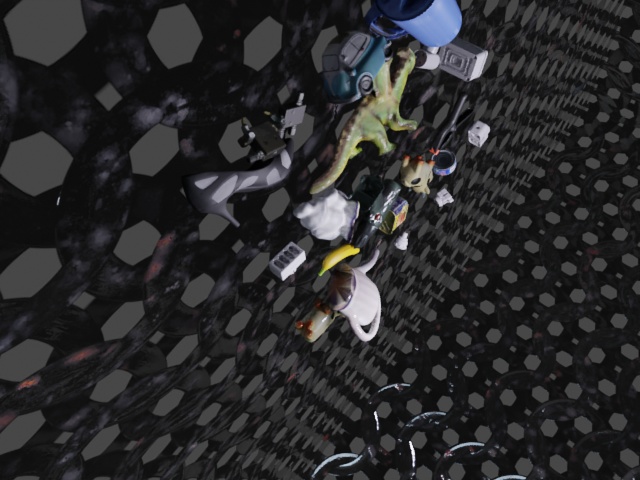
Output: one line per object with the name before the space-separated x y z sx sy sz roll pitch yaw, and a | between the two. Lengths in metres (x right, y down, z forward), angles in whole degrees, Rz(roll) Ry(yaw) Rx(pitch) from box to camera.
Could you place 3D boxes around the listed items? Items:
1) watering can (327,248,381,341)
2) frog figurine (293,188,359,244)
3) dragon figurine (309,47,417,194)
watering can | 0.121 0.143 1.643 0.221 0.103 0.356 36 46 -38
frog figurine | 0.004 -0.064 1.263 0.159 0.125 0.134 6 133 -21
dragon figurine | 0.097 -0.299 1.147 0.417 0.123 0.237 -43 135 -28
